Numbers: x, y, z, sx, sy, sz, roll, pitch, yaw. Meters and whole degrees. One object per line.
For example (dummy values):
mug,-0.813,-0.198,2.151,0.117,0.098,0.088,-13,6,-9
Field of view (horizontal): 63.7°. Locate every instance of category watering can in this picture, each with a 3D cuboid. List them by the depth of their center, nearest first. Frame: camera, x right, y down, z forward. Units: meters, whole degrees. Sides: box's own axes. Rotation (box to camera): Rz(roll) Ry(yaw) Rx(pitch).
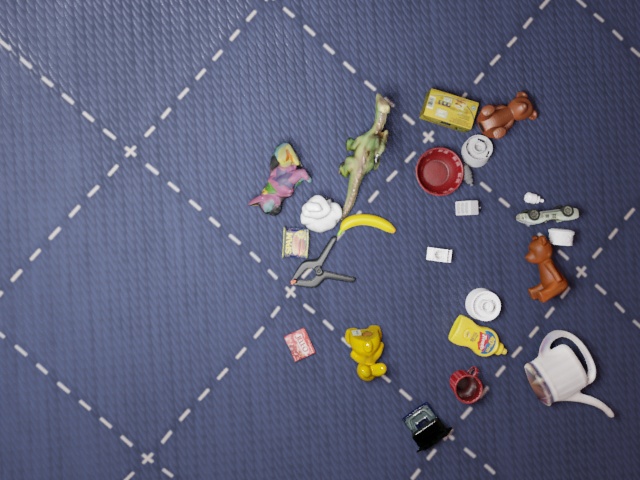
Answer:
watering can,0.819,0.474,1.704,0.224,0.104,0.347,-27,91,-1

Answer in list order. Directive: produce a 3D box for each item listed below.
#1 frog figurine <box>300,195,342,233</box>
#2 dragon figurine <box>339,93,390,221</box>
frog figurine,0.005,-0.083,1.650,0.137,0.160,0.122,-4,93,-3
dragon figurine,0.145,-0.256,1.623,0.122,0.242,0.411,14,87,-7
